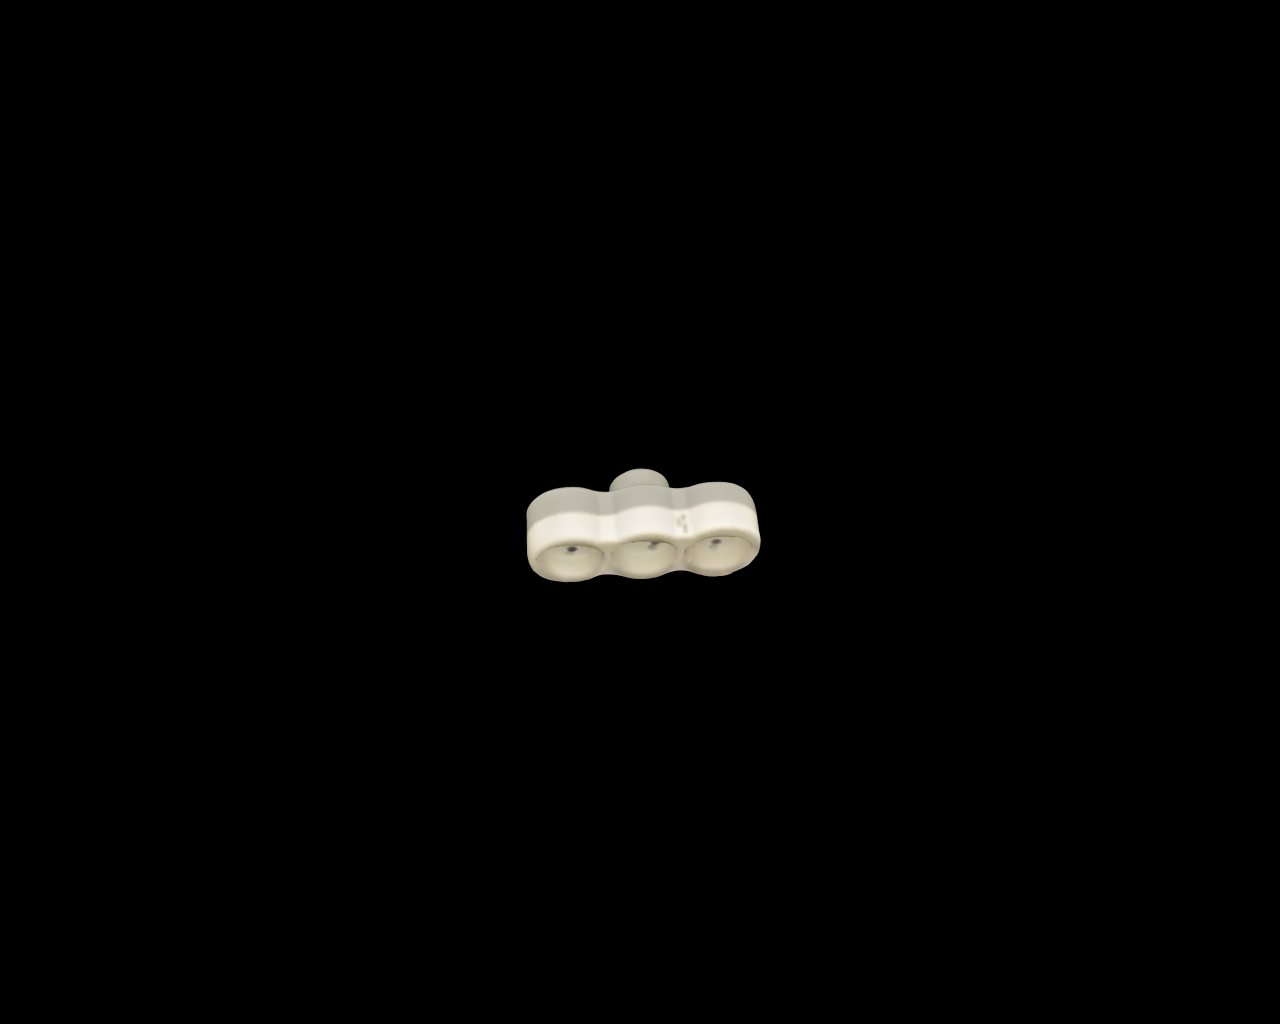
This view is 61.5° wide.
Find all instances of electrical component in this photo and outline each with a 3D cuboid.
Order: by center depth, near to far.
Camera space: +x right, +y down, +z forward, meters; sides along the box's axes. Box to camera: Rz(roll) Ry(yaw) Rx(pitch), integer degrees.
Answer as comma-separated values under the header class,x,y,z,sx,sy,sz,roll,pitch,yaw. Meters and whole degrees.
class,x,y,z,sx,sy,sz,roll,pitch,yaw
electrical component,0.001,-0.003,0.650,0.138,0.074,0.052,-3,-34,-2
